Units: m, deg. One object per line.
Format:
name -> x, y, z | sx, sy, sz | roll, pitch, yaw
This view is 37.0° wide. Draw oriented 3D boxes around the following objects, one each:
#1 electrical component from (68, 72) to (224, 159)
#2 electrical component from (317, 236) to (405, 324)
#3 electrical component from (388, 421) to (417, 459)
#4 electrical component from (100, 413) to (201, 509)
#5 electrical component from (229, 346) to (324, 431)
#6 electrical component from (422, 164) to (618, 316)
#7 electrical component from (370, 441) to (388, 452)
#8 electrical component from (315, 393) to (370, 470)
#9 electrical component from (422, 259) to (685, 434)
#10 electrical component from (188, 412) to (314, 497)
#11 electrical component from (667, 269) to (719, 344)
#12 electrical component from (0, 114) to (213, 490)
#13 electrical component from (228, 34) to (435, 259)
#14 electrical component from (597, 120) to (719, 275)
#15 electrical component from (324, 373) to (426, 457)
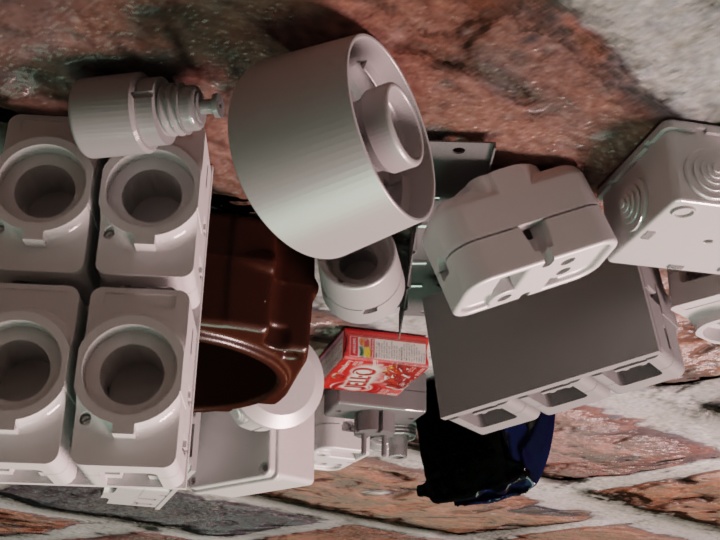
electrical component -> -0.106, -0.077, 0.528 | 0.078, 0.040, 0.040 | -4, 156, 12
electrical component -> 0.000, 0.000, 0.688 | 0.055, 0.055, 0.047 | -1, 153, 5
electrical component -> 0.036, 0.147, 1.020 | 0.048, 0.062, 0.048 | 1, 157, 0
electrical component -> -0.192, 0.146, 0.974 | 0.060, 0.105, 0.186 | 9, 156, -17
electrical component -> -0.074, 0.092, 0.875 | 0.080, 0.080, 0.051 | 12, 160, -23
electrical component -> 0.087, -0.020, 0.606 | 0.095, 0.059, 0.053 | -17, 160, -15
electrical component -> 0.022, 0.161, 1.090 | 0.035, 0.035, 0.061 | 2, 154, -2
electrical component -> -0.029, 0.156, 1.047 | 0.054, 0.059, 0.095 | 10, 156, -21
electrical component -> 0.126, 0.043, 0.710 | 0.150, 0.089, 0.062 | -21, 150, 26
electrical component -> -0.096, 0.140, 0.953 | 0.109, 0.108, 0.056 | -17, 153, 37
electrical component -> 0.245, 0.014, 0.702 | 0.089, 0.055, 0.050 | 22, 149, -40
electrical component -> -0.137, 0.013, 0.556 | 0.105, 0.186, 0.060 | 2, 157, -3
electrical component -> -0.008, -0.058, 0.498 | 0.064, 0.099, 0.099 | -17, 152, 23
electrical component -> 0.191, -0.036, 0.598 | 0.100, 0.048, 0.099 | 6, 157, -11
electrical component -> 0.013, 0.129, 0.962 | 0.083, 0.075, 0.047 | 8, 156, -15
